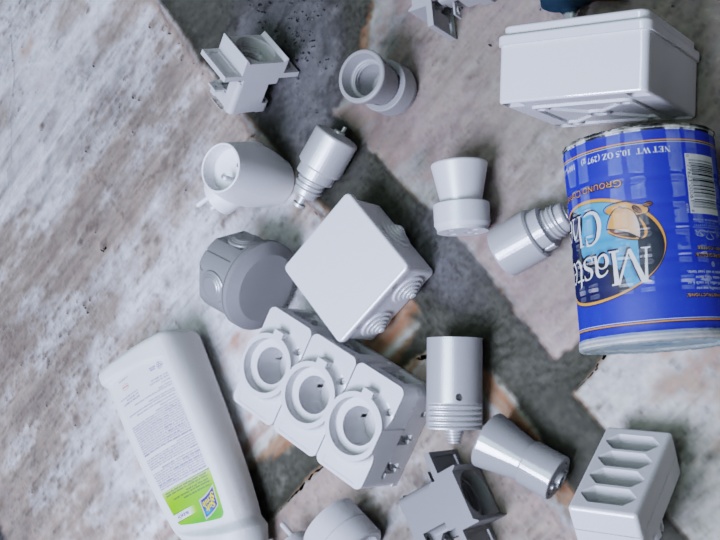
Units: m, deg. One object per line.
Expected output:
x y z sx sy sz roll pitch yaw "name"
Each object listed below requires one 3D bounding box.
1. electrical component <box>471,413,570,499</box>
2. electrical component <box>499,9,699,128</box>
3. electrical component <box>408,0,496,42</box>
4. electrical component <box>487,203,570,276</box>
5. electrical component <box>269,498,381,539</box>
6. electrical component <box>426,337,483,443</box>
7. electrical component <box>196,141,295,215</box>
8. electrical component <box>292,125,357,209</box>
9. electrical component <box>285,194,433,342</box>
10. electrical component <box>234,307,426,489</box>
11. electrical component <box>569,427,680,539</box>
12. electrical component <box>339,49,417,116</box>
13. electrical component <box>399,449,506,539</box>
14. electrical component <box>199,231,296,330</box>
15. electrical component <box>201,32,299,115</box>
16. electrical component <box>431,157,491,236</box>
0.121 0.140 0.794 0.065 0.044 0.044 27 100 29 "electrical component"
0.168 -0.137 0.752 0.109 0.109 0.056 1 87 34 "electrical component"
0.074 -0.232 0.867 0.064 0.042 0.081 -11 79 31 "electrical component"
0.132 -0.027 0.805 0.078 0.040 0.040 -32 68 27 "electrical component"
-0.048 0.241 0.888 0.074 0.052 0.138 42 108 30 "electrical component"
0.073 0.093 0.829 0.043 0.043 0.081 -3 82 34 "electrical component"
-0.111 -0.075 0.953 0.079 0.077 0.044 -32 68 27 "electrical component"
-0.035 -0.088 0.925 0.040 0.040 0.078 39 107 31 "electrical component"
0.000 0.000 0.886 0.099 0.048 0.099 -49 61 20 "electrical component"
-0.025 0.102 0.883 0.150 0.062 0.089 30 101 33 "electrical component"
0.185 0.164 0.733 0.047 0.083 0.075 0 123 34 "electrical component"
0.016 -0.154 0.889 0.045 0.055 0.045 -4 82 34 "electrical component"
0.068 0.181 0.824 0.064 0.042 0.081 -35 66 28 "electrical component"
-0.098 0.007 0.934 0.051 0.080 0.080 25 99 39 "electrical component"
-0.102 -0.175 0.965 0.042 0.081 0.063 53 135 27 "electrical component"
0.079 -0.057 0.841 0.045 0.045 0.055 -7 81 33 "electrical component"
